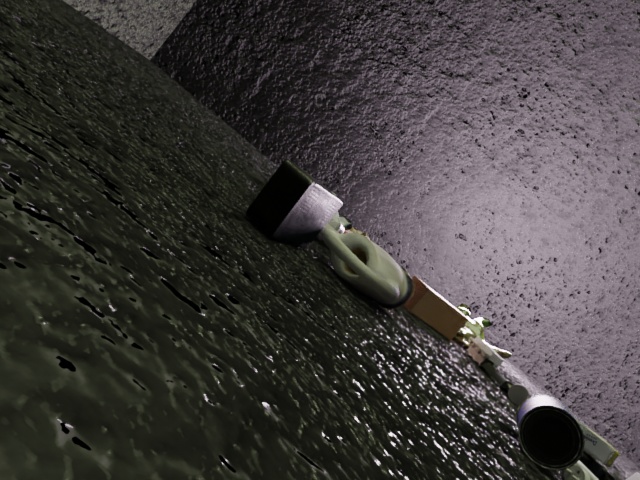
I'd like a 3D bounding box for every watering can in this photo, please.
[{"bbox_3d":[0.079,0.036,1.148,0.221,0.104,0.353,37,6,-38],"label":"watering can"}]

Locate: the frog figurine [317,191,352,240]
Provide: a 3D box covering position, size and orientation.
[{"bbox_3d":[0.004,-0.069,1.378,0.139,0.122,0.157,62,8,24],"label":"frog figurine"}]

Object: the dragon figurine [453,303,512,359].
[{"bbox_3d":[0.483,0.296,1.813,0.415,0.121,0.241,33,9,30],"label":"dragon figurine"}]
